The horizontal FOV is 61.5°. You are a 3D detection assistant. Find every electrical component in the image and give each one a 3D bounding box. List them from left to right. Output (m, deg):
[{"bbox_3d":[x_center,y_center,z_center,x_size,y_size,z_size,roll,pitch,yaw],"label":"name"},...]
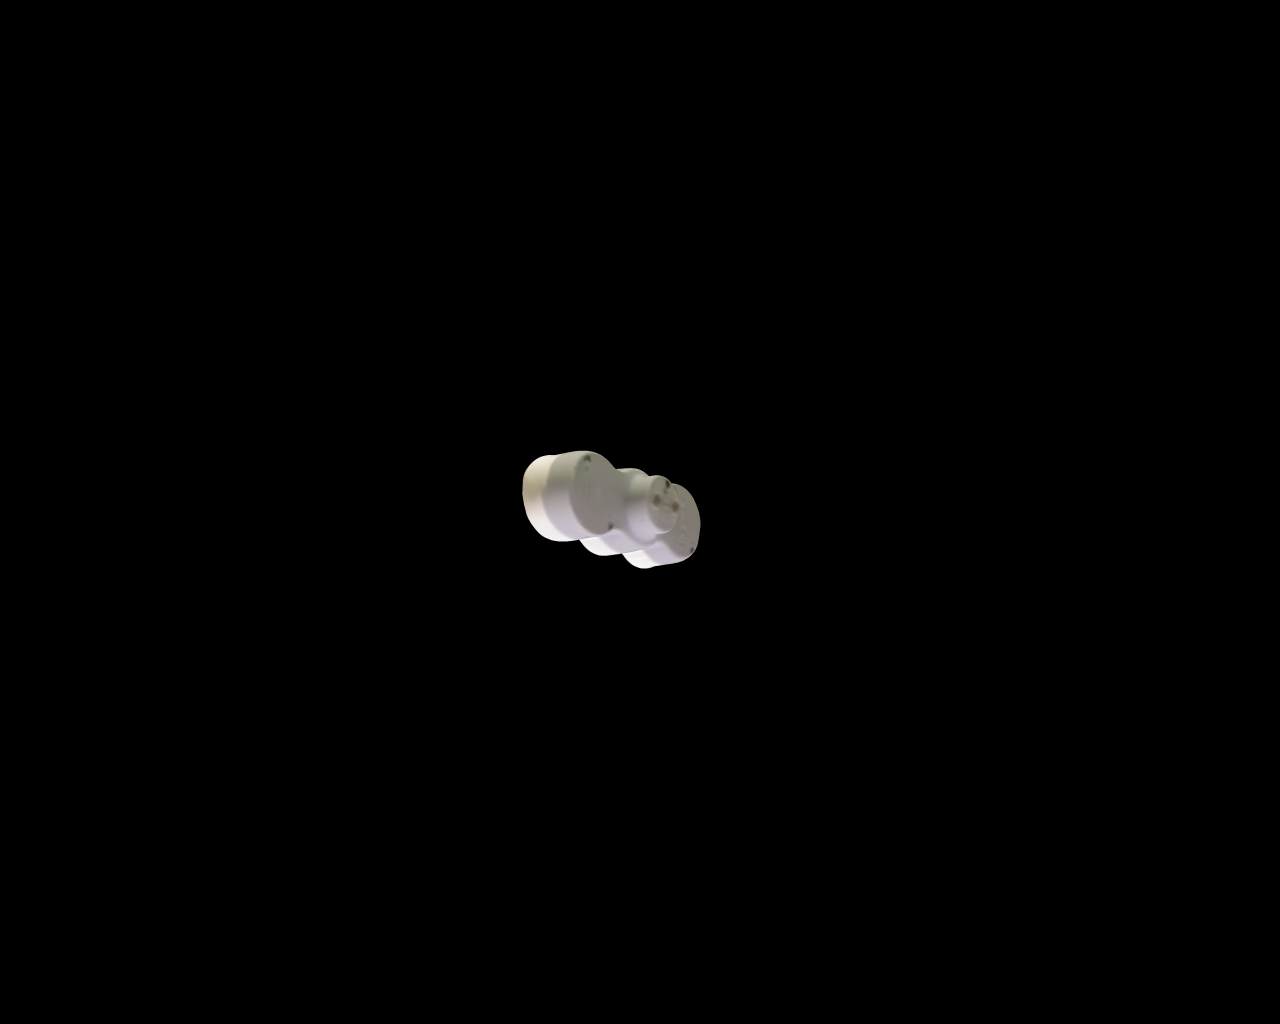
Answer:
[{"bbox_3d":[0.001,-0.003,0.650,0.073,0.052,0.138,-11,-19,34],"label":"electrical component"}]
